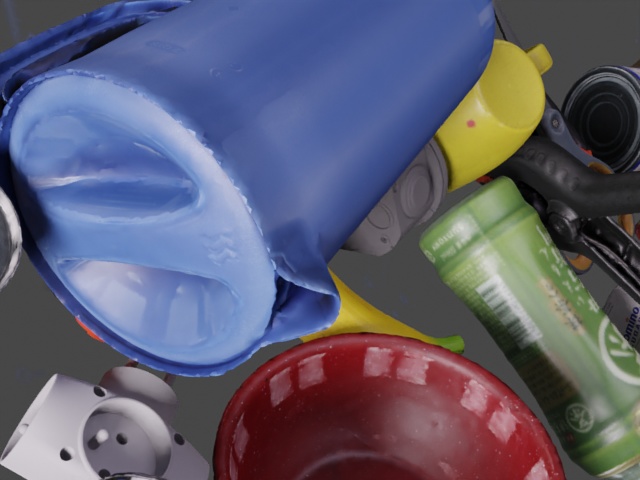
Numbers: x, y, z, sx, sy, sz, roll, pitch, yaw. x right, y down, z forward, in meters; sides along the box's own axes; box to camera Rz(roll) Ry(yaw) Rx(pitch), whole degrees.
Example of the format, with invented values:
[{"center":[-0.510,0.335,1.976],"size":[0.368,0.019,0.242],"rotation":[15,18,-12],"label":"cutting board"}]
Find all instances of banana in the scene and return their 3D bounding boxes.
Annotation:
[{"center":[-0.010,0.012,0.578],"size":[0.198,0.037,0.069],"rotation":[46,39,0],"label":"banana"}]

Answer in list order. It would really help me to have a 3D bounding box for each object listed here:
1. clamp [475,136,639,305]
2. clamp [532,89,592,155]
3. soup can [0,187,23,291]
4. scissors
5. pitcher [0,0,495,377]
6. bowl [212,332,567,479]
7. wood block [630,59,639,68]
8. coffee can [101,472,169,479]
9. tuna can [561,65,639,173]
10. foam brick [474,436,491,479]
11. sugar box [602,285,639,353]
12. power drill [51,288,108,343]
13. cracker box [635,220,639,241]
[{"center":[0.157,-0.022,0.630],"size":[0.039,0.120,0.172],"rotation":[-35,50,-23],"label":"clamp"},{"center":[0.098,-0.086,0.725],"size":[0.209,0.036,0.164],"rotation":[31,56,-20],"label":"clamp"},{"center":[-0.164,0.019,0.410],"size":[0.068,0.102,0.068],"rotation":[19,51,-26],"label":"soup can"},{"center":[0.150,-0.059,0.716],"size":[0.201,0.016,0.096],"rotation":[48,59,-22],"label":"scissors"},{"center":[-0.024,-0.065,0.483],"size":[0.242,0.145,0.149],"rotation":[-45,111,-44],"label":"pitcher"},{"center":[0.029,0.120,0.493],"size":[0.162,0.055,0.162],"rotation":[6,42,-6],"label":"bowl"},{"center":[0.330,-0.063,0.845],"size":[0.206,0.090,0.090],"rotation":[29,47,-19],"label":"wood block"},{"center":[-0.082,0.166,0.368],"size":[0.103,0.103,0.140],"rotation":[44,44,-3],"label":"coffee can"},{"center":[0.216,-0.084,0.777],"size":[0.033,0.086,0.086],"rotation":[-1,61,-35],"label":"tuna can"},{"center":[0.093,0.140,0.552],"size":[0.051,0.053,0.078],"rotation":[5,58,-34],"label":"foam brick"},{"center":[0.252,0.084,0.646],"size":[0.093,0.048,0.176],"rotation":[20,12,-25],"label":"sugar box"},{"center":[-0.148,-0.053,0.504],"size":[0.187,0.057,0.184],"rotation":[17,52,-27],"label":"power drill"},{"center":[0.306,0.032,0.693],"size":[0.164,0.072,0.213],"rotation":[48,1,0],"label":"cracker box"}]
